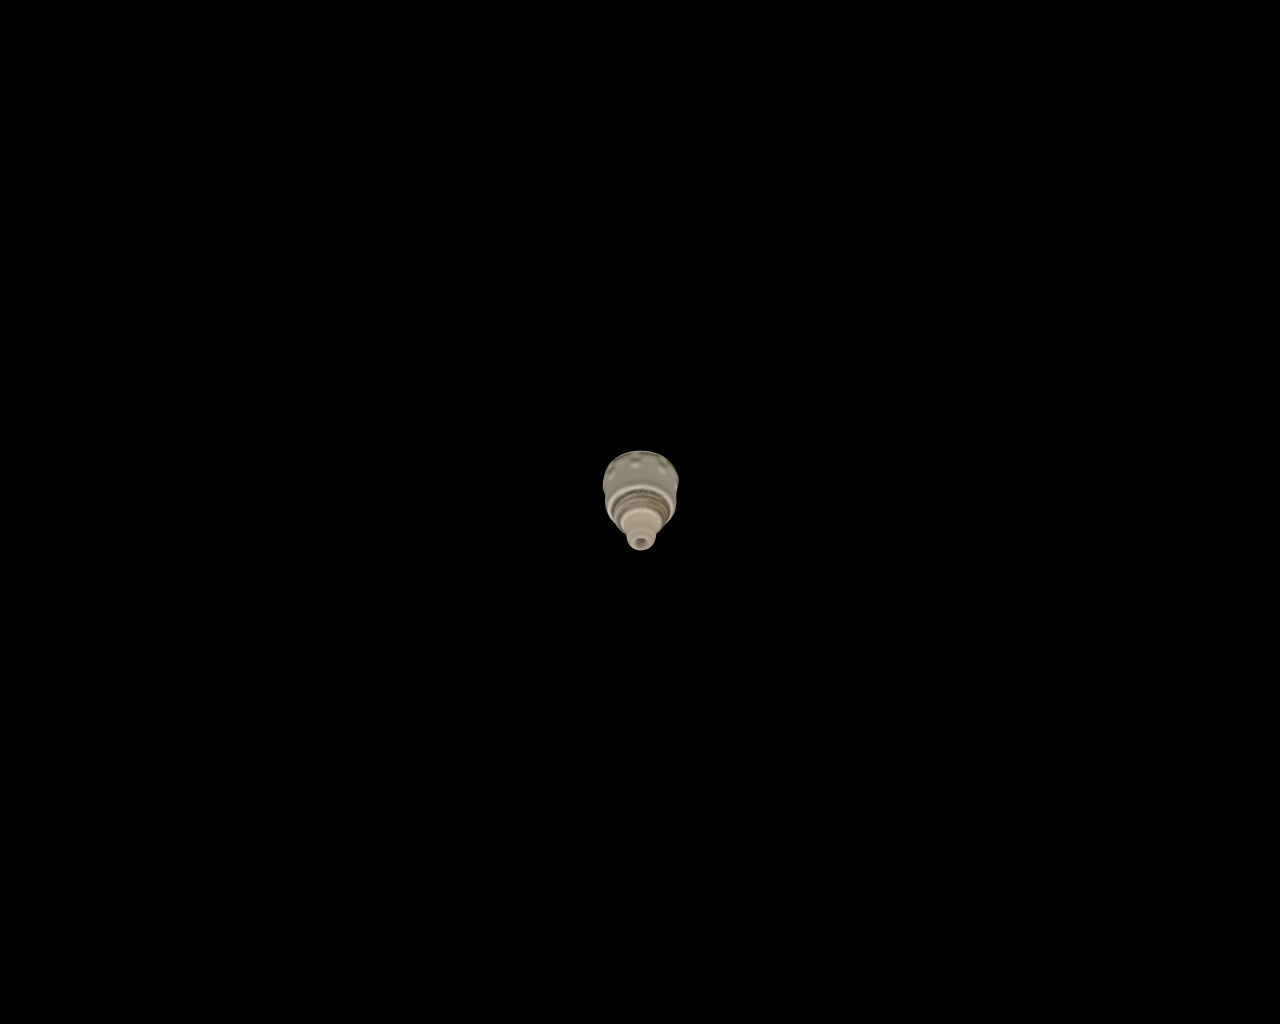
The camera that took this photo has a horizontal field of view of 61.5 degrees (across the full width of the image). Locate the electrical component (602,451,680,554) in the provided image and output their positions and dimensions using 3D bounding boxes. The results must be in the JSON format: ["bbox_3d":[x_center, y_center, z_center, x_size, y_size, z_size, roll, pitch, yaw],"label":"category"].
[{"bbox_3d":[0.001,-0.003,0.650,0.048,0.048,0.062,0,45,0],"label":"electrical component"}]
